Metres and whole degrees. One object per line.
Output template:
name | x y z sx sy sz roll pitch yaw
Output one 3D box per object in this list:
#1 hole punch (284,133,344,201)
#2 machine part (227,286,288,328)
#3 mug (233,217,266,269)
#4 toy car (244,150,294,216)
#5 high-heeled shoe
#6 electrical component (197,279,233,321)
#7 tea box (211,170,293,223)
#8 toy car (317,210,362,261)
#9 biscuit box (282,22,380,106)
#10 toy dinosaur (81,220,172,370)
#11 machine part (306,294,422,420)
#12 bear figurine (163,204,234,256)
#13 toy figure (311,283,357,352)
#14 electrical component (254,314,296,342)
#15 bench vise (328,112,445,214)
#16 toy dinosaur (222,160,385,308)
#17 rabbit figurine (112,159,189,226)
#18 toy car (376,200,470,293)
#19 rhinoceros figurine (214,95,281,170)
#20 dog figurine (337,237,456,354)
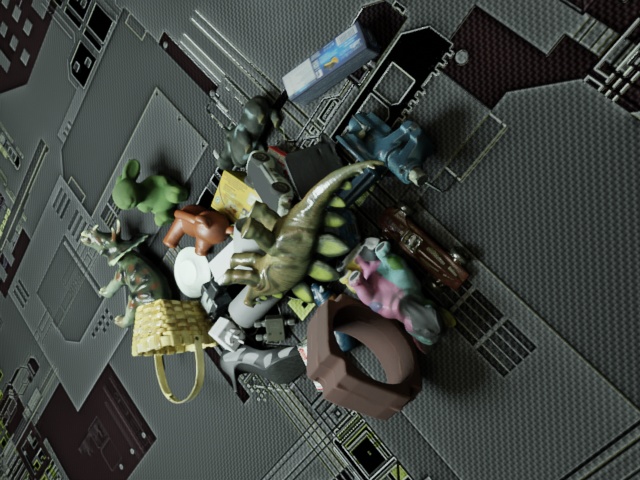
hole punch | -0.008 -0.130 1.102 0.116 0.092 0.142 -20 79 -9
machine part | -0.127 0.118 1.197 0.243 0.079 0.079 -46 69 26
mug | -0.131 0.020 1.123 0.110 0.081 0.107 24 126 12
toy car | -0.104 -0.113 1.109 0.202 0.056 0.073 56 137 41
high-heeled shoe | -0.119 0.255 1.226 0.249 0.086 0.145 -25 41 11
electrical component | -0.247 0.130 1.270 0.075 0.048 0.119 50 139 21
tea box | -0.154 -0.078 1.205 0.170 0.068 0.098 36 112 27
toy car | -0.002 -0.003 1.092 0.162 0.103 0.109 -14 87 35
biscuit box | 0.021 -0.349 1.076 0.203 0.063 0.059 -26 78 31
toy dinosaur | -0.460 0.123 1.399 0.405 0.131 0.192 48 117 14
machine part | 0.077 0.210 0.976 0.087 0.201 0.201 -56 20 32
bear figurine | -0.268 -0.013 1.231 0.196 0.120 0.132 30 100 57
toy figure | 0.027 0.157 1.110 0.064 0.058 0.154 -31 74 29
electrical component | -0.099 0.198 1.198 0.094 0.021 0.063 -5 111 1
bench vise | 0.089 -0.127 1.000 0.240 0.128 0.224 -45 61 9
toy dinosaur | -0.048 0.004 0.988 0.198 0.105 0.471 21 135 -11
rabbit figurine | -0.437 -0.124 1.327 0.121 0.170 0.159 -46 70 26
toy car | 0.187 0.012 0.999 0.202 0.053 0.089 46 113 23
rhinoceros figurine | -0.170 -0.232 1.203 0.112 0.073 0.190 45 115 21
dog figurine | 0.146 0.107 0.993 0.219 0.191 0.108 45 86 -11
